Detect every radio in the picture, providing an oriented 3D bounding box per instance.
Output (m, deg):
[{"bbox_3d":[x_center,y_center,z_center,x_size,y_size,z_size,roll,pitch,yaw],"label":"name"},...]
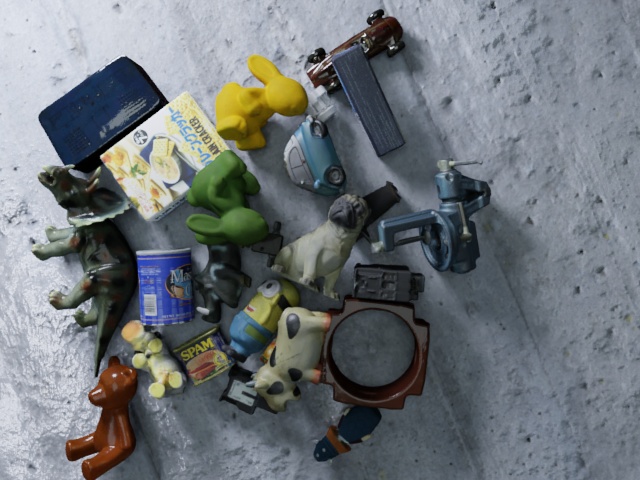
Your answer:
[{"bbox_3d":[-0.425,-0.248,1.061,0.229,0.073,0.131,-35,88,2],"label":"radio"}]

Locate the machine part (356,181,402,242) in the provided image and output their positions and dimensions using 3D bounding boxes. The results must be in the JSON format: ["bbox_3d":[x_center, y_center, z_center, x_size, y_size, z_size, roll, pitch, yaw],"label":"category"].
[{"bbox_3d":[0.096,-0.058,1.050,0.139,0.039,0.084,-39,81,6],"label":"machine part"}]

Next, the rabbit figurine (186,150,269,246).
[{"bbox_3d":[-0.169,-0.057,0.989,0.159,0.121,0.170,-31,65,-9],"label":"rabbit figurine"}]

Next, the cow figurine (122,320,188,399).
[{"bbox_3d":[-0.323,0.232,1.062,0.068,0.098,0.167,-35,75,-6],"label":"cow figurine"}]

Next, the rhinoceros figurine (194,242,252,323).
[{"bbox_3d":[-0.194,0.069,1.053,0.112,0.073,0.190,6,91,2],"label":"rhinoceros figurine"}]

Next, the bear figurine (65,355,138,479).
[{"bbox_3d":[-0.415,0.336,1.038,0.120,0.132,0.195,18,113,40],"label":"bear figurine"}]

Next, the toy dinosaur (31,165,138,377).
[{"bbox_3d":[-0.430,0.048,1.051,0.192,0.131,0.404,-21,96,4],"label":"toy dinosaur"}]

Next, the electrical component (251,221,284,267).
[{"bbox_3d":[-0.107,0.006,1.071,0.063,0.021,0.094,9,93,4],"label":"electrical component"}]

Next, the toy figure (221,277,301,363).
[{"bbox_3d":[-0.113,0.153,1.039,0.082,0.089,0.180,29,83,39],"label":"toy figure"}]

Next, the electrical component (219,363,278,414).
[{"bbox_3d":[-0.132,0.302,1.067,0.119,0.048,0.074,18,93,3],"label":"electrical component"}]

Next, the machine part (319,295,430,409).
[{"bbox_3d":[0.102,0.211,1.032,0.201,0.087,0.201,6,93,4],"label":"machine part"}]

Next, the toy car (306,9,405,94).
[{"bbox_3d":[0.068,-0.362,1.037,0.202,0.053,0.089,-30,92,3],"label":"toy car"}]

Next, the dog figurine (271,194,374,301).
[{"bbox_3d":[0.001,-0.001,1.019,0.173,0.121,0.190,18,80,37],"label":"dog figurine"}]

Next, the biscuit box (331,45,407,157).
[{"bbox_3d":[0.090,-0.260,1.008,0.063,0.059,0.202,-26,106,5],"label":"biscuit box"}]

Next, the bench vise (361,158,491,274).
[{"bbox_3d":[0.203,-0.033,0.992,0.241,0.129,0.223,-13,110,-14],"label":"bench vise"}]

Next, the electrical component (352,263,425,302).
[{"bbox_3d":[0.128,0.078,1.012,0.134,0.115,0.058,3,96,3],"label":"electrical component"}]

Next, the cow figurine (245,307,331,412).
[{"bbox_3d":[-0.056,0.215,0.965,0.127,0.085,0.194,13,95,4],"label":"cow figurine"}]

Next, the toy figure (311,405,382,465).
[{"bbox_3d":[0.052,0.380,1.053,0.154,0.064,0.057,-42,126,8],"label":"toy figure"}]

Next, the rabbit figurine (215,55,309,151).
[{"bbox_3d":[-0.101,-0.260,1.018,0.173,0.121,0.162,-10,68,24],"label":"rabbit figurine"}]

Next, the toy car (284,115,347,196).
[{"bbox_3d":[-0.016,-0.147,1.008,0.103,0.109,0.161,-24,106,2],"label":"toy car"}]
